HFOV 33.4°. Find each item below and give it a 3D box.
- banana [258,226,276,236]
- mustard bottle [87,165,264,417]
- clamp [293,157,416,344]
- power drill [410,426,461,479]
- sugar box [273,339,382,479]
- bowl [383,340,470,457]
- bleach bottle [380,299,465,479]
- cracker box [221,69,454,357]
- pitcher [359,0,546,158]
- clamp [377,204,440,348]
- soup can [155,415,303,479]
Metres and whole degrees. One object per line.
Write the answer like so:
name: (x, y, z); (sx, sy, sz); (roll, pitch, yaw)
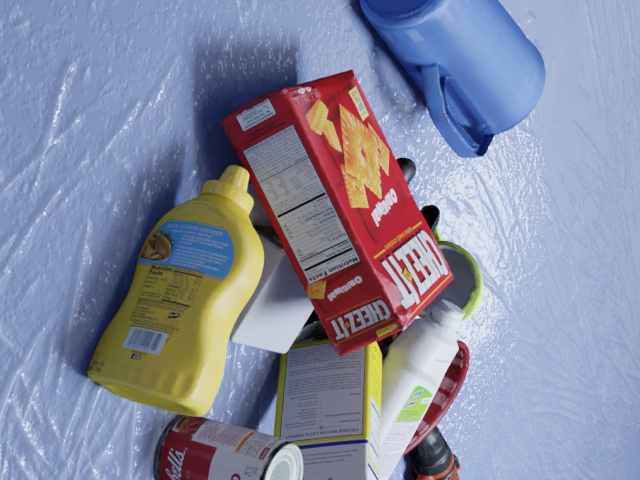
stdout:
banana: (-0.003, -0.017, 1.007); (0.197, 0.037, 0.069); (0, 98, -61)
mustard bottle: (-0.094, 0.029, 0.793); (0.058, 0.096, 0.191); (50, 55, -53)
clamp: (0.026, 0.022, 1.024); (0.209, 0.036, 0.165); (-35, 143, -37)
power drill: (0.119, 0.333, 1.304); (0.187, 0.057, 0.184); (-62, 146, -31)
sugar box: (0.007, 0.173, 0.963); (0.048, 0.093, 0.176); (60, 27, -49)
bowl: (0.094, 0.166, 1.181); (0.161, 0.055, 0.162); (-34, 143, -30)
bleach bottle: (0.069, 0.170, 1.058); (0.251, 0.068, 0.102); (-59, 153, 12)
cracker box: (0.023, -0.031, 0.901); (0.214, 0.072, 0.164); (63, 25, -2)
pitcher: (0.137, -0.203, 1.113); (0.145, 0.149, 0.242); (-43, 146, 9)
clamp: (0.091, 0.033, 1.187); (0.120, 0.039, 0.171); (-6, 109, -51)
soup can: (-0.073, 0.186, 0.869); (0.068, 0.102, 0.068); (-29, 123, -56)
